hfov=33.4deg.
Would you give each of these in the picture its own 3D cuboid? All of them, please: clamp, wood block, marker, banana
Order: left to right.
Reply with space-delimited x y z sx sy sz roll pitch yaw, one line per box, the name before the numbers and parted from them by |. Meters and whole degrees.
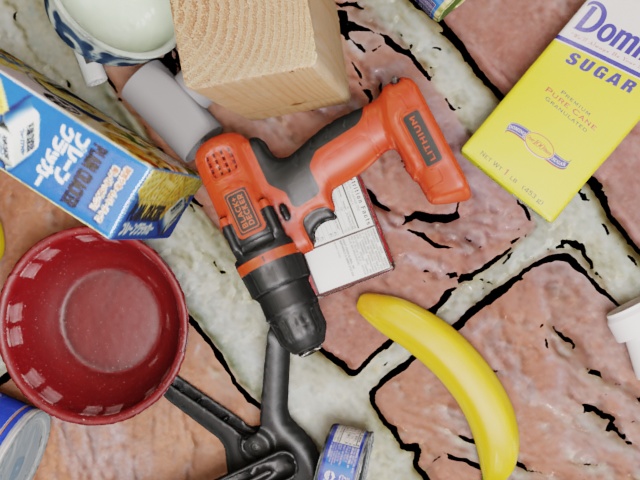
marker | -0.209 -0.189 0.901 0.020 0.020 0.121 -22 88 7
clamp | -0.121 0.221 0.841 0.210 0.164 0.036 -29 85 49
wood block | -0.038 -0.148 0.784 0.091 0.206 0.090 -9 89 7
clamp | -0.042 0.154 0.867 0.120 0.039 0.171 -35 91 23
banana | 0.105 0.116 0.851 0.069 0.037 0.198 -31 86 5

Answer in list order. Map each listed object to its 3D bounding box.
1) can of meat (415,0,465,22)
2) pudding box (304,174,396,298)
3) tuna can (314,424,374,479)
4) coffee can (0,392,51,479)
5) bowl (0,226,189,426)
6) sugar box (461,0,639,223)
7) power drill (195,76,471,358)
can of meat | 0.099 -0.235 0.841 0.102 0.057 0.084 -44 87 6
pudding box | -0.006 0.001 0.865 0.113 0.039 0.090 -21 85 5
tuna can | 0.017 0.189 0.839 0.034 0.086 0.086 13 92 9
coffee can | -0.308 0.160 0.874 0.140 0.102 0.103 22 93 7
bowl | -0.180 0.069 0.880 0.162 0.055 0.162 0 90 8
sugar box | 0.201 -0.108 0.833 0.093 0.048 0.176 40 96 6
power drill | 0.016 -0.026 0.814 0.187 0.057 0.184 -26 83 5
